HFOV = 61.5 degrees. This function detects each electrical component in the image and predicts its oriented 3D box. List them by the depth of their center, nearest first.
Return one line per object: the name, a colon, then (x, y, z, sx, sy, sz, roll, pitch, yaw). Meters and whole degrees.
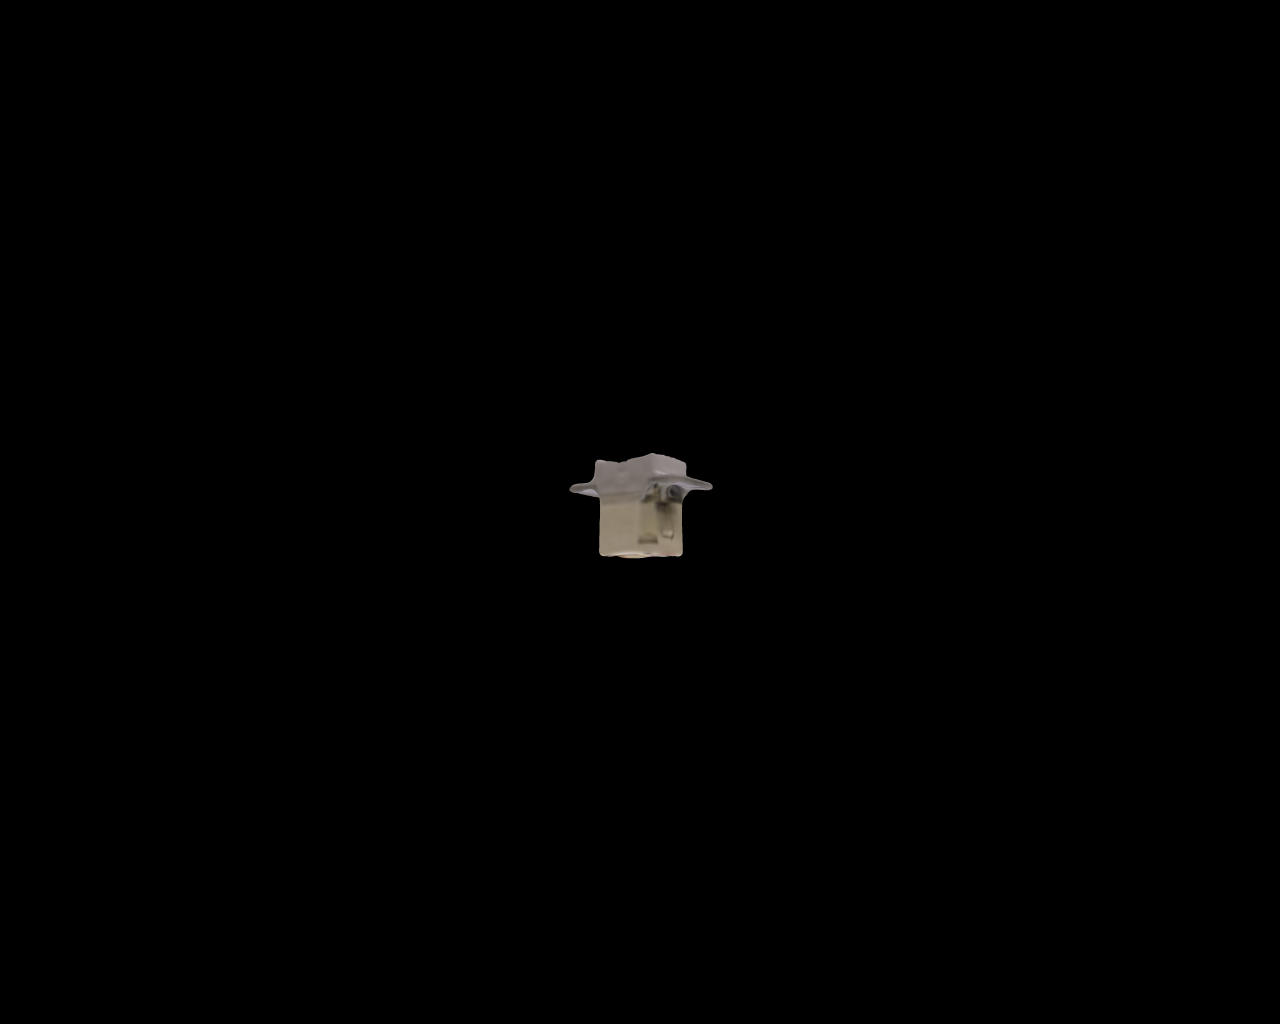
electrical component: (0.001, -0.003, 0.650, 0.081, 0.063, 0.042, -5, -9, 36)
